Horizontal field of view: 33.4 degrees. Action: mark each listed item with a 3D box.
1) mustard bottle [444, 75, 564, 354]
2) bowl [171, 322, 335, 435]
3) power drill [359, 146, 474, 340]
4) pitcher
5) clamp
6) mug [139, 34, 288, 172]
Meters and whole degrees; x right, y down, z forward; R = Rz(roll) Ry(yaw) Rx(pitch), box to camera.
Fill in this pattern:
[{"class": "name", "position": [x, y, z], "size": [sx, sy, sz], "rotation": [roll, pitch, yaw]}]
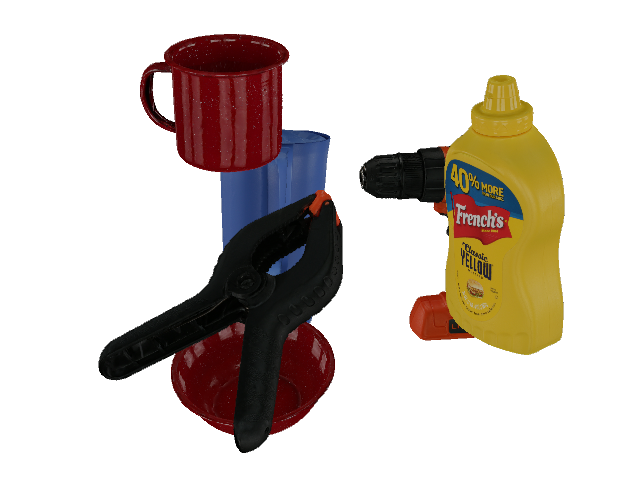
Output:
[{"class": "mustard bottle", "position": [0.127, -0.021, 0.742], "size": [0.058, 0.192, 0.096], "rotation": [-19, 30, -26]}, {"class": "bowl", "position": [-0.065, 0.142, 1.058], "size": [0.162, 0.055, 0.162], "rotation": [-2, 37, 2]}, {"class": "power drill", "position": [0.126, 0.001, 1.008], "size": [0.184, 0.188, 0.057], "rotation": [-2, 25, -6]}, {"class": "pitcher", "position": [-0.059, -0.012, 1.285], "size": [0.145, 0.243, 0.148], "rotation": [12, 16, 37]}, {"class": "clamp", "position": [-0.035, 0.043, 0.621], "size": [0.120, 0.171, 0.039], "rotation": [33, -21, 30]}, {"class": "mug", "position": [-0.082, -0.105, 0.811], "size": [0.117, 0.081, 0.093], "rotation": [6, 29, 10]}]
